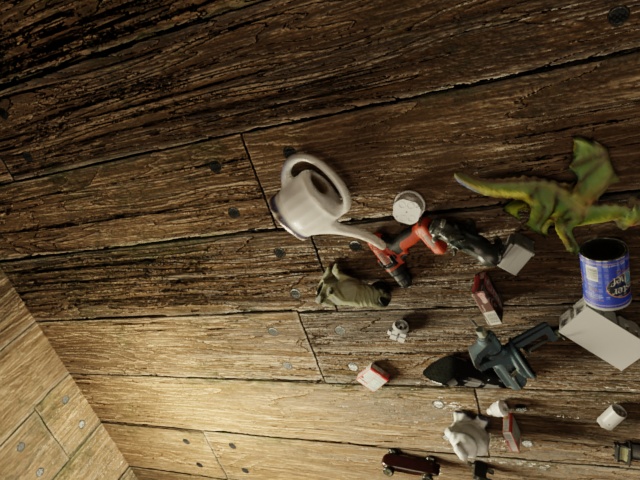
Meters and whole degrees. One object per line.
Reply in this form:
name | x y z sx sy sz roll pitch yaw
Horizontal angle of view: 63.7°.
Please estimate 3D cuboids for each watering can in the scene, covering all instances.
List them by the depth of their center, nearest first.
watering can | 0.004 -0.070 1.387 0.221 0.106 0.346 -35 96 35

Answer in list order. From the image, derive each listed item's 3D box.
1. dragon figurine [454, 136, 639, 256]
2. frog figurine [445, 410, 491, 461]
dragon figurine | 0.539 -0.123 1.164 0.410 0.124 0.239 32 109 -1
frog figurine | 0.454 0.624 1.592 0.137 0.163 0.120 29 128 3
